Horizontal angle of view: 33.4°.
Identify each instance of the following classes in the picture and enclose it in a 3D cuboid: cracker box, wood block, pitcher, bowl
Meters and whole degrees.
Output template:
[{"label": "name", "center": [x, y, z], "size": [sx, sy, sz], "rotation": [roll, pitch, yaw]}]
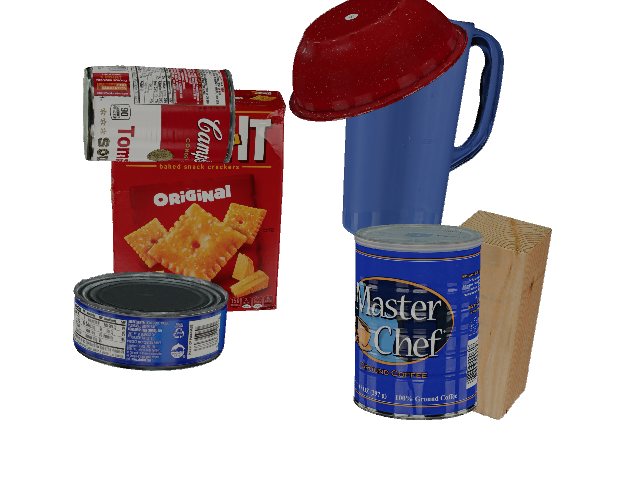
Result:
[{"label": "cracker box", "center": [-0.120, -0.036, 1.040], "size": [0.164, 0.214, 0.072], "rotation": [0, 21, -10]}, {"label": "wood block", "center": [0.192, 0.083, 1.210], "size": [0.090, 0.206, 0.090], "rotation": [16, 25, 25]}, {"label": "pitcher", "center": [0.097, -0.124, 1.150], "size": [0.149, 0.243, 0.144], "rotation": [12, 14, 30]}, {"label": "bowl", "center": [0.038, -0.164, 0.891], "size": [0.162, 0.055, 0.162], "rotation": [-20, 28, 11]}]

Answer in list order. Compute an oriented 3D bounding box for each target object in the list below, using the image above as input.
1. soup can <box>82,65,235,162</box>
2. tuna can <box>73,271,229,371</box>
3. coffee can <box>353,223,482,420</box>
[{"label": "soup can", "center": [-0.117, -0.090, 0.763], "size": [0.102, 0.068, 0.069], "rotation": [-1, 0, -15]}, {"label": "tuna can", "center": [-0.095, 0.044, 0.598], "size": [0.086, 0.034, 0.086], "rotation": [5, 12, -1]}, {"label": "coffee can", "center": [0.078, 0.063, 0.866], "size": [0.103, 0.140, 0.103], "rotation": [0, 9, 0]}]
